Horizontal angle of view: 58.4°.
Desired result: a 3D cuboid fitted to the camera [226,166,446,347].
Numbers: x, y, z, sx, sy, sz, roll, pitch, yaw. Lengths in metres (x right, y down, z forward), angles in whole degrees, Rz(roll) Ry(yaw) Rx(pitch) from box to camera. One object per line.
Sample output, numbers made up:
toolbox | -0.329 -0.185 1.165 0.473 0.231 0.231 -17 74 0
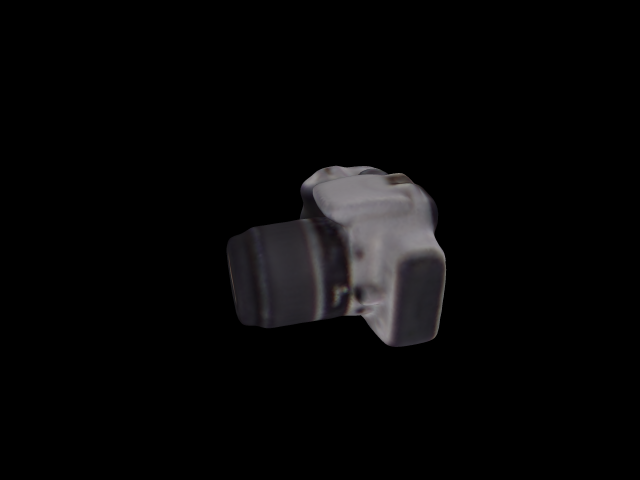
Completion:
camera | 0.004 0.001 0.400 0.137 0.101 0.143 -8 32 -13
